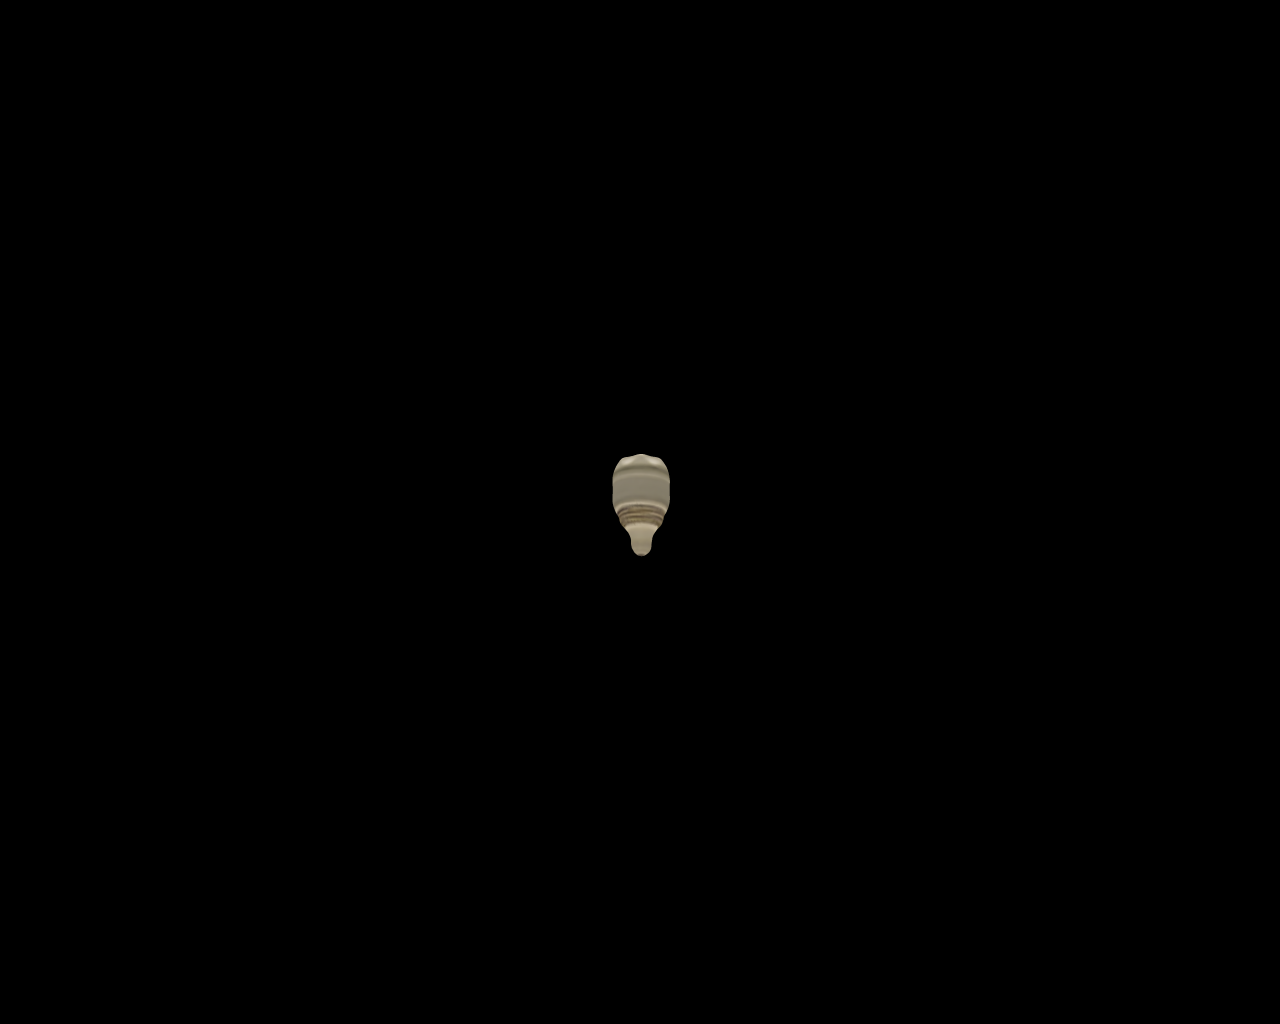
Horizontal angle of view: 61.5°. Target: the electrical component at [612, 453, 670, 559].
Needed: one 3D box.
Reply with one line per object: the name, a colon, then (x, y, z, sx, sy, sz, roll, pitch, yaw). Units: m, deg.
electrical component: (0.001, -0.003, 0.650, 0.035, 0.061, 0.035, 0, -19, 0)
